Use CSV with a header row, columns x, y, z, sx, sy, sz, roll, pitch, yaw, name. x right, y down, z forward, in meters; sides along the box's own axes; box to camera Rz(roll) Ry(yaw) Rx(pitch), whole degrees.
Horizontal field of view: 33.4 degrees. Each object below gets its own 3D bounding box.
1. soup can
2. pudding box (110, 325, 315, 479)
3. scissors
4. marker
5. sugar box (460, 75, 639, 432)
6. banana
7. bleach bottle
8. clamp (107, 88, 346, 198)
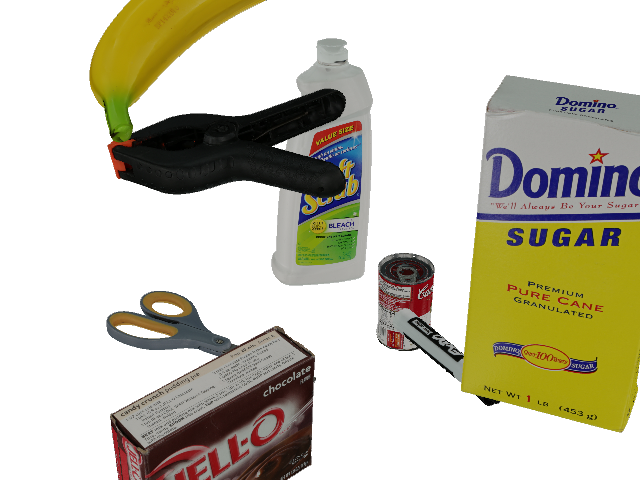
x,y,z,sx,sy,sz,roll,pitch,yaw,name
0.103,0.076,1.305,0.068,0.102,0.068,0,30,0,soup can
-0.056,0.109,0.581,0.113,0.090,0.039,-28,48,-33,pudding box
-0.098,0.087,0.998,0.202,0.016,0.096,10,29,3,scissors
0.093,0.085,0.782,0.020,0.020,0.121,0,24,-32,marker
0.126,0.010,0.547,0.093,0.176,0.048,12,36,20,sugar box
-0.049,-0.120,0.545,0.070,0.197,0.037,40,-23,19,banana
0.001,-0.080,1.089,0.102,0.251,0.068,-4,27,-11,bleach bottle
-0.059,-0.070,0.749,0.171,0.039,0.120,3,31,11,clamp
